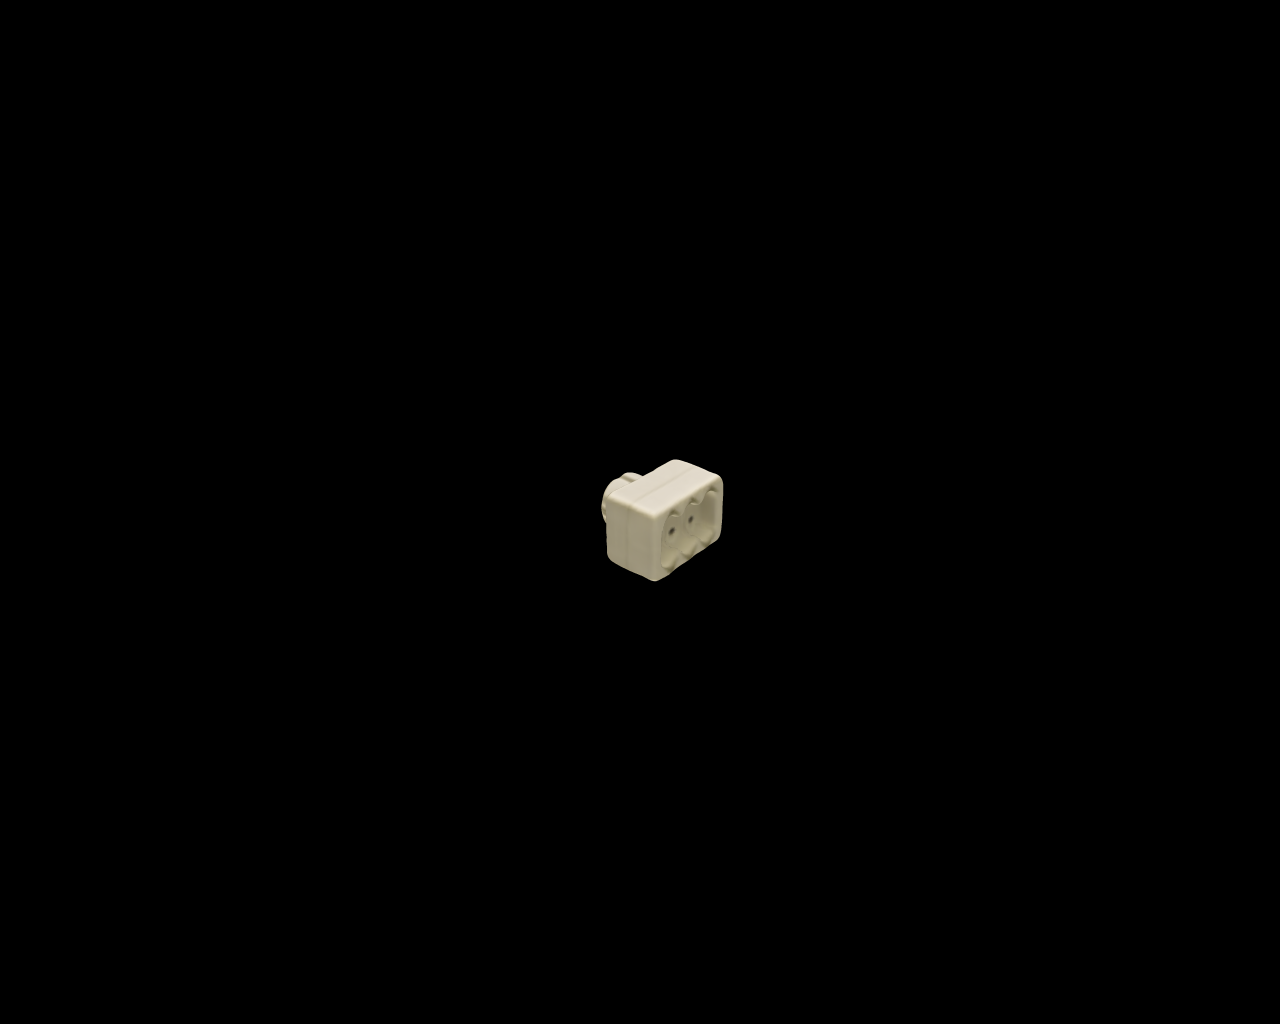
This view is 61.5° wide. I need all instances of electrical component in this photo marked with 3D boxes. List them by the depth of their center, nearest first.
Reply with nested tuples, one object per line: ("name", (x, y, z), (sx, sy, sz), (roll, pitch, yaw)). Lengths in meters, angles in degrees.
("electrical component", (0.001, -0.003, 0.650), (0.077, 0.047, 0.066), (24, 39, 34))
